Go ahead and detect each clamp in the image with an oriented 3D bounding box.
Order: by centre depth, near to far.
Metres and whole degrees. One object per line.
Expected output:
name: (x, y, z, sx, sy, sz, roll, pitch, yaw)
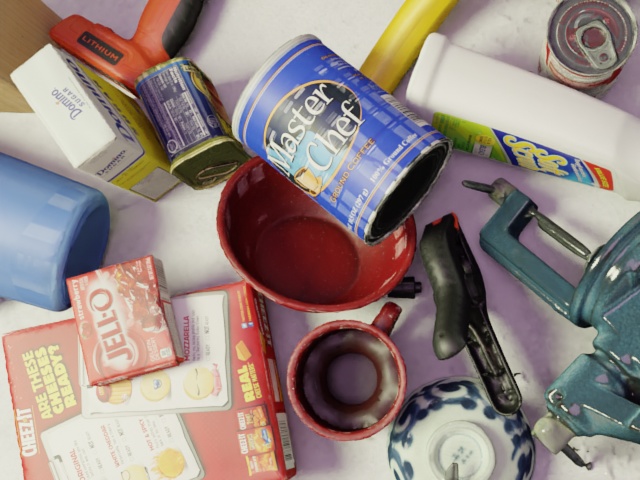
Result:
clamp: (0.106, 0.045, 0.829, 0.039, 0.120, 0.171, -25, 56, 14)

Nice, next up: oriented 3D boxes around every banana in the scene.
banana: (0.068, -0.164, 0.885, 0.037, 0.069, 0.198, 36, 110, -2)

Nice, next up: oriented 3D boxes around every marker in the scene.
marker: (0.025, 0.041, 0.895, 0.121, 0.020, 0.020, -1, 83, 7)

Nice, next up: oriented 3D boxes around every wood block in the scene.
wood block: (-0.290, -0.170, 0.866, 0.090, 0.206, 0.091, 2, 84, 8)

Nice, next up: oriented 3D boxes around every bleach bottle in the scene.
bleach bottle: (0.194, -0.084, 0.844, 0.251, 0.102, 0.068, 19, 76, 9)

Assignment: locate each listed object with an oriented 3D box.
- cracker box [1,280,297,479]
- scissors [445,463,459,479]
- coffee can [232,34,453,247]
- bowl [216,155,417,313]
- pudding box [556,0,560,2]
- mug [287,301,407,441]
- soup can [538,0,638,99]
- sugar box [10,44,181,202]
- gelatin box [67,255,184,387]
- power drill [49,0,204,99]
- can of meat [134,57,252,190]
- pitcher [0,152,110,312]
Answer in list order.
cracker box: (-0.138, 0.135, 0.879, 0.214, 0.072, 0.164, -13, 80, 7)
scissors: (0.074, 0.269, 0.833, 0.096, 0.016, 0.202, -7, 101, 16)
coffee can: (0.017, -0.078, 0.825, 0.140, 0.102, 0.103, 40, 90, 15)
bowl: (-0.006, 0.001, 0.866, 0.162, 0.055, 0.162, 5, 56, -7)
pudding box: (0.236, -0.225, 0.850, 0.090, 0.113, 0.039, -32, 78, 2)
mug: (0.031, 0.101, 0.855, 0.093, 0.081, 0.117, 28, 88, 10)
soup can: (0.210, -0.150, 0.850, 0.068, 0.102, 0.068, -1, 83, 7)
sugar box: (-0.171, -0.089, 0.855, 0.048, 0.176, 0.093, -37, 80, 2)
gelatin box: (-0.153, 0.064, 0.839, 0.073, 0.030, 0.089, -16, 76, 6)
power drill: (-0.151, -0.231, 0.930, 0.184, 0.057, 0.187, 34, 89, 10)
can of meat: (-0.105, -0.096, 0.887, 0.057, 0.102, 0.084, -27, 79, 5)
pitcher: (-0.309, -0.015, 0.898, 0.243, 0.149, 0.145, 18, 62, 6)
